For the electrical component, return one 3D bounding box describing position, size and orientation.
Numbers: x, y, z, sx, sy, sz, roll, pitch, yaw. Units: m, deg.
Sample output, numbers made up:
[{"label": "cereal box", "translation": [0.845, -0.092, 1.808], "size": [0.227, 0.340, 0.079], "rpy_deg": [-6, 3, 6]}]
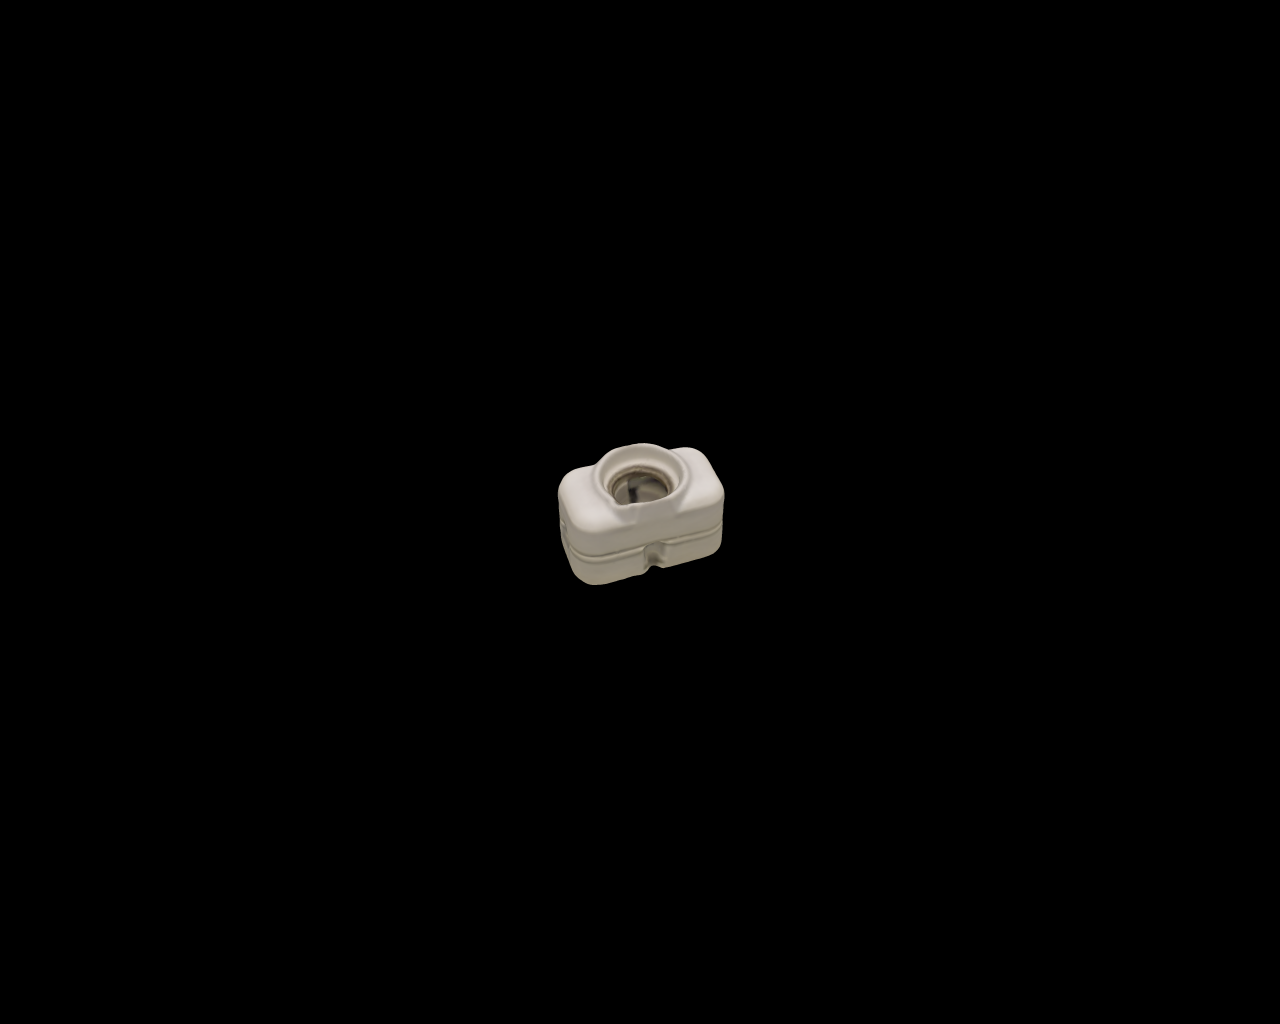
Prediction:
[{"label": "electrical component", "translation": [0.001, -0.003, 0.650], "size": [0.095, 0.059, 0.054], "rpy_deg": [-13, 47, -12]}]
